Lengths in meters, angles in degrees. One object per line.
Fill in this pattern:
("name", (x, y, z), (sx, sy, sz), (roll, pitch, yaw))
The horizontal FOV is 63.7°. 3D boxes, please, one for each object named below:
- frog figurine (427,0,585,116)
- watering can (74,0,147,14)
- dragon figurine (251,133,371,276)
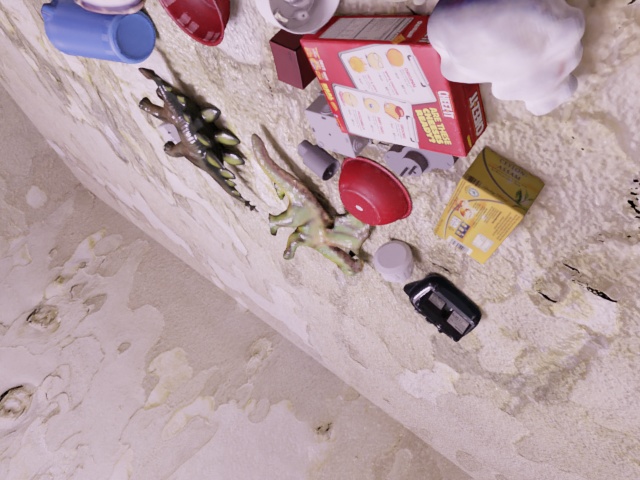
("frog figurine", (0.183, -0.183, 0.499), (0.137, 0.157, 0.125), (-9, 30, 32))
("watering can", (-0.360, -0.482, 0.872), (0.349, 0.106, 0.220), (25, -24, 16))
("dragon figurine", (0.003, -0.057, 1.135), (0.243, 0.401, 0.125), (6, 48, 28))
